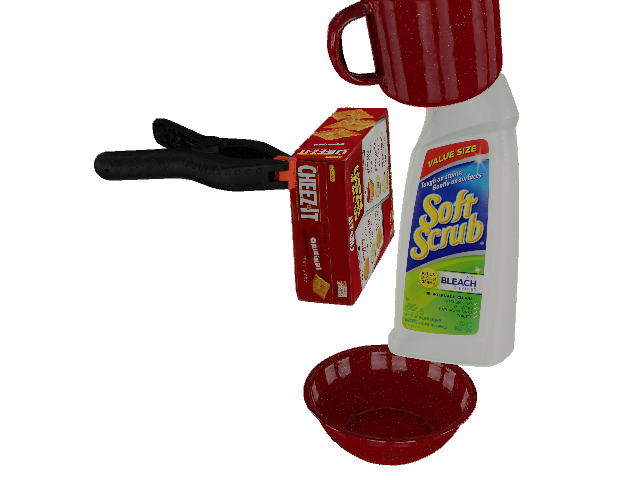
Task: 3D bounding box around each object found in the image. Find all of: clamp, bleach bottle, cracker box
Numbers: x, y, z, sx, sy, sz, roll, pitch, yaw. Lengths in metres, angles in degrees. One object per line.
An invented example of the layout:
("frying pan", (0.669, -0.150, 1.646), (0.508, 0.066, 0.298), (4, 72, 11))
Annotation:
("clamp", (-0.108, -0.069, 0.933), (0.172, 0.039, 0.120), (12, 33, 26))
("bleach bottle", (0.104, -0.032, 0.836), (0.103, 0.251, 0.068), (5, 14, 28))
("cracker box", (0.026, -0.045, 1.195), (0.072, 0.164, 0.213), (2, 21, 16))

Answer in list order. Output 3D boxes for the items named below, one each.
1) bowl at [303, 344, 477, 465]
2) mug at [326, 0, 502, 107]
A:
("bowl", (0.065, 0.162, 1.004), (0.162, 0.055, 0.162), (-1, 26, 0))
("mug", (0.059, -0.132, 0.663), (0.117, 0.081, 0.093), (-23, 39, -12))
